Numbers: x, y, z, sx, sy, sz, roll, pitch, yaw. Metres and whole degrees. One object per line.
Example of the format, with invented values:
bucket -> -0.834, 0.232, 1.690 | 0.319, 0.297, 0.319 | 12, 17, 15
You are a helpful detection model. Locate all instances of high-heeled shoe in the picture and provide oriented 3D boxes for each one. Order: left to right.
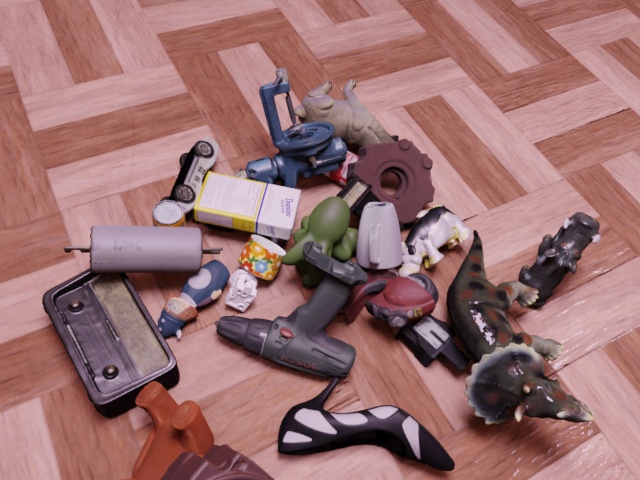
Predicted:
high-heeled shoe -> 0.064, 0.309, 0.792 | 0.249, 0.086, 0.145 | 30, 62, 17

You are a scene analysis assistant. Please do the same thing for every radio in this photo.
radio -> -0.330, 0.151, 0.844 | 0.131, 0.073, 0.230 | -28, 62, -25

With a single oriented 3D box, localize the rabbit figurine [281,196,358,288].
rabbit figurine -> -0.002, -0.003, 0.933 | 0.121, 0.170, 0.159 | 29, 57, 12

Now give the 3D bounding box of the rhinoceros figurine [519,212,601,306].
rhinoceros figurine -> 0.422, 0.032, 0.960 | 0.073, 0.190, 0.112 | 36, 32, 17

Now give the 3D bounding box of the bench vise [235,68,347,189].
bench vise -> -0.068, -0.194, 1.007 | 0.224, 0.240, 0.129 | -11, 30, 4

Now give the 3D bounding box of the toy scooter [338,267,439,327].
toy scooter -> 0.100, 0.099, 0.913 | 0.135, 0.075, 0.184 | -35, 37, -29

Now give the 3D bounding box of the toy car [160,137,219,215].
toy car -> -0.250, -0.116, 1.032 | 0.056, 0.073, 0.202 | 34, 50, -29

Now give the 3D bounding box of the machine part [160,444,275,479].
machine part -> -0.127, 0.376, 0.657 | 0.201, 0.087, 0.201 | 50, 56, -19

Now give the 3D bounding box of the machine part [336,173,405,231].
machine part -> 0.093, -0.054, 0.992 | 0.139, 0.039, 0.084 | 37, 80, -8

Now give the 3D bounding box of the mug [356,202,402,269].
mug -> 0.098, -0.008, 0.926 | 0.081, 0.107, 0.109 | 2, 14, 21

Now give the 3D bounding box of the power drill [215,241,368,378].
power drill -> -0.033, 0.110, 0.849 | 0.232, 0.086, 0.207 | 25, 101, 1

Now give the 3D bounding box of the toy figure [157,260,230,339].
toy figure -> -0.219, 0.098, 0.908 | 0.064, 0.057, 0.154 | 7, 46, 46

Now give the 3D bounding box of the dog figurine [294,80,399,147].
dog figurine -> 0.056, -0.227, 1.122 | 0.172, 0.121, 0.191 | -24, 65, -19

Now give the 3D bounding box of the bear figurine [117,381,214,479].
bear figurine -> -0.240, 0.312, 0.723 | 0.120, 0.131, 0.196 | 14, 45, 40

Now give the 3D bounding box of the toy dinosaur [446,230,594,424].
toy dinosaur -> 0.274, 0.133, 0.876 | 0.192, 0.131, 0.405 | 13, 40, -37

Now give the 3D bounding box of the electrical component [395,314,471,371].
electrical component -> 0.197, 0.175, 0.913 | 0.119, 0.047, 0.075 | 40, 61, 17

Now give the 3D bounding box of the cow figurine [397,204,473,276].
cow figurine -> 0.192, 0.004, 1.002 | 0.167, 0.068, 0.098 | -35, 83, -18

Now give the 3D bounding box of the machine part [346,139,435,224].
machine part -> 0.138, -0.110, 1.043 | 0.179, 0.056, 0.179 | -1, 93, -12

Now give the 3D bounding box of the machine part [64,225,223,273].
machine part -> -0.280, 0.015, 0.868 | 0.243, 0.079, 0.079 | 2, 55, -22

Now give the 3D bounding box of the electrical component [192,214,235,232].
electrical component -> -0.184, -0.060, 1.023 | 0.102, 0.045, 0.078 | 16, 54, 4
